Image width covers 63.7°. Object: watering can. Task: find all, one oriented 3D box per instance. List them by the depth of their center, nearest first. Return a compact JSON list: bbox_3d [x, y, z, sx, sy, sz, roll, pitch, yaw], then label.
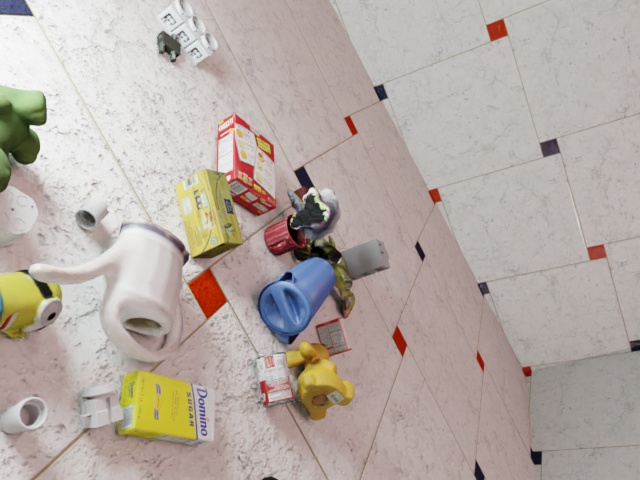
[{"bbox_3d":[-0.308,0.058,0.832,0.340,0.104,0.230,63,21,-51],"label":"watering can"}]

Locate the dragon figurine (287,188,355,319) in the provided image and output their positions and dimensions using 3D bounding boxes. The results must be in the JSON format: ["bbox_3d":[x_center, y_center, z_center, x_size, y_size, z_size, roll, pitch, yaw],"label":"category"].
[{"bbox_3d":[0.014,0.038,1.512,0.243,0.122,0.411,-9,78,-80],"label":"dragon figurine"}]

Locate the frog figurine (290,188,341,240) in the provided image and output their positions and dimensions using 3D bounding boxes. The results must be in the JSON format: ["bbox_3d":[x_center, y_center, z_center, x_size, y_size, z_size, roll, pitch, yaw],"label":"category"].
[{"bbox_3d":[0.004,-0.068,1.349,0.159,0.123,0.137,1,100,-72],"label":"frog figurine"}]
